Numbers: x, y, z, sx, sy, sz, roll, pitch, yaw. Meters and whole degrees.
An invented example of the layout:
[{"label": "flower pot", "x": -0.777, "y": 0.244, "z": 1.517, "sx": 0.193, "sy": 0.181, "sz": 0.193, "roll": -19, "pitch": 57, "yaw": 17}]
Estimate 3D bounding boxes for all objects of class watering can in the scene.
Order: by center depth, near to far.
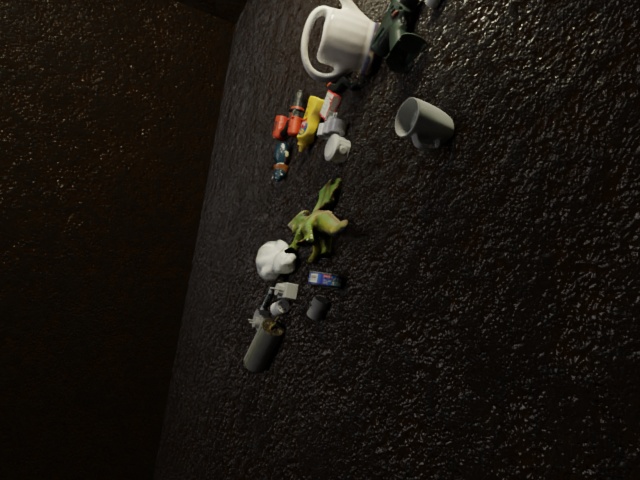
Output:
[{"label": "watering can", "x": 0.074, "y": -0.604, "z": 1.450, "sx": 0.104, "sy": 0.224, "sz": 0.348, "roll": -171, "pitch": 96, "yaw": -84}]

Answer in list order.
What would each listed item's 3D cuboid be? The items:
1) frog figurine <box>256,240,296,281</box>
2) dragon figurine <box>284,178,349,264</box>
[{"label": "frog figurine", "x": -0.142, "y": 0.069, "z": 1.654, "sx": 0.138, "sy": 0.122, "sz": 0.159, "roll": -57, "pitch": 11, "yaw": -5}, {"label": "dragon figurine", "x": 0.004, "y": -0.073, "z": 1.441, "sx": 0.405, "sy": 0.121, "sz": 0.247, "roll": -31, "pitch": 41, "yaw": 57}]
